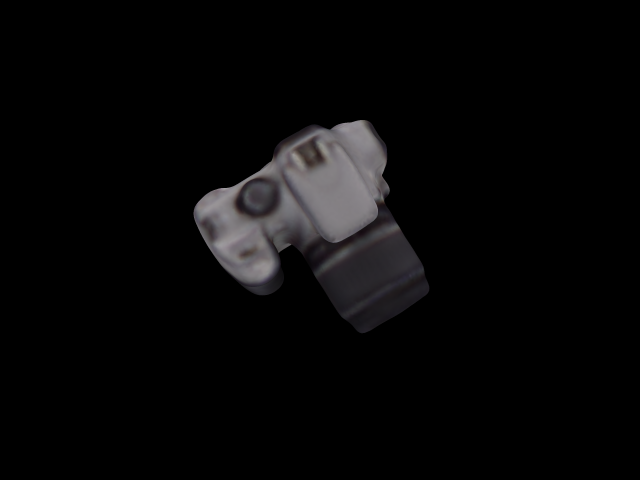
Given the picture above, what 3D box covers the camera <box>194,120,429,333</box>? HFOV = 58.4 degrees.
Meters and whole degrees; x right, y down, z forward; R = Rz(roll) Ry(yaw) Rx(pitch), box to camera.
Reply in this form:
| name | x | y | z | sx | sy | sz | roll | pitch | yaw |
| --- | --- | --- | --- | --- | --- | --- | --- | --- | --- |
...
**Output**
| name | x | y | z | sx | sy | sz | roll | pitch | yaw |
| --- | --- | --- | --- | --- | --- | --- | --- | --- | --- |
| camera | 0.004 | 0.001 | 0.400 | 0.143 | 0.101 | 0.137 | -31 | 82 | -4 |
